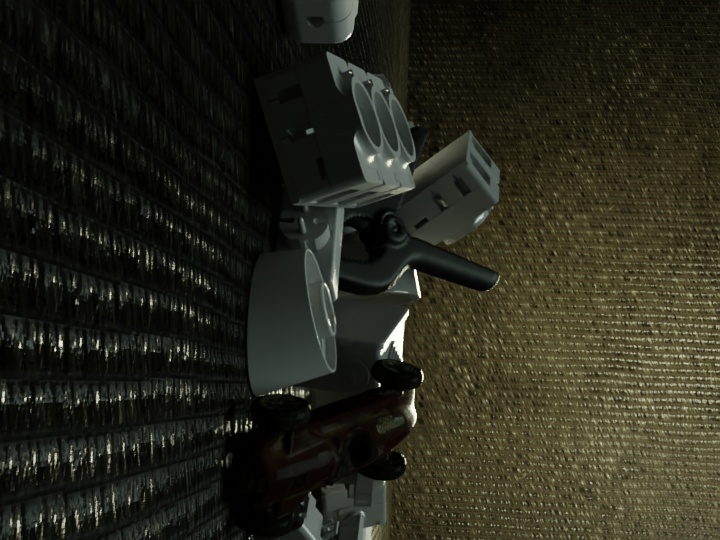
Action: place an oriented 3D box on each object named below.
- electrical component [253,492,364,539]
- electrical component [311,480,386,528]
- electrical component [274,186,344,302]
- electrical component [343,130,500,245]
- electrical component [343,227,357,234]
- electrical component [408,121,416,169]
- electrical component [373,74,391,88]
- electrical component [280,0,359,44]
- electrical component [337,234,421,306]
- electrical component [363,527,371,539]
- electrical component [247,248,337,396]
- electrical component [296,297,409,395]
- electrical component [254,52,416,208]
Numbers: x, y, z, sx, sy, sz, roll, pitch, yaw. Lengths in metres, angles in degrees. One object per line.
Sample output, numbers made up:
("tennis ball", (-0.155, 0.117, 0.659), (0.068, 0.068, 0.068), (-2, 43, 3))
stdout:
("electrical component", (-0.041, 0.194, 0.766), (0.063, 0.081, 0.042), (56, 21, -27))
("electrical component", (-0.012, 0.202, 1.018), (0.096, 0.062, 0.061), (-115, -160, -56))
("electrical component", (-0.041, -0.029, 0.821), (0.075, 0.047, 0.083), (82, 11, -63))
("electrical component", (0.052, -0.049, 1.080), (0.060, 0.186, 0.105), (50, 20, -13))
("electrical component", (-0.023, -0.063, 0.990), (0.055, 0.055, 0.047), (-77, 172, -65))
("electrical component", (0.018, -0.112, 1.053), (0.078, 0.057, 0.058), (113, -34, -55))
("electrical component", (-0.001, -0.145, 1.121), (0.078, 0.057, 0.113), (-106, -165, -70))
("electrical component", (-0.030, -0.225, 0.832), (0.059, 0.054, 0.095), (83, 10, -62))
("electrical component", (0.000, 0.000, 0.993), (0.108, 0.108, 0.060), (66, 20, -79))
("electrical component", (-0.023, 0.266, 1.066), (0.096, 0.062, 0.061), (82, 11, -64))
("electrical component", (-0.052, 0.035, 0.762), (0.099, 0.064, 0.099), (-12, 90, -84))
("electrical component", (-0.015, 0.060, 0.852), (0.099, 0.100, 0.048), (-46, 141, -67))
("electrical component", (-0.010, -0.096, 0.772), (0.150, 0.062, 0.089), (-9, 81, -74))
